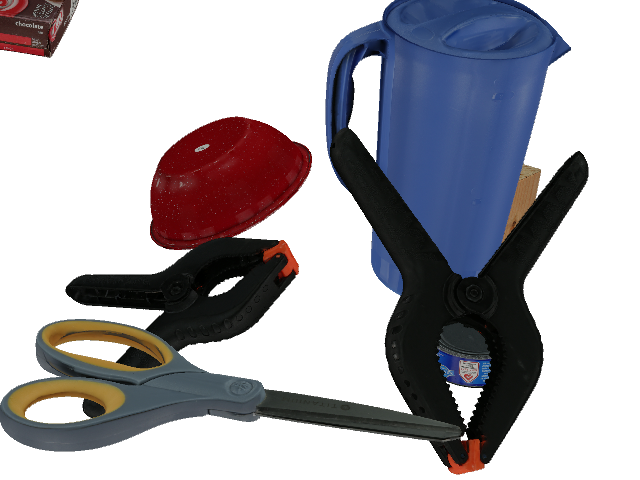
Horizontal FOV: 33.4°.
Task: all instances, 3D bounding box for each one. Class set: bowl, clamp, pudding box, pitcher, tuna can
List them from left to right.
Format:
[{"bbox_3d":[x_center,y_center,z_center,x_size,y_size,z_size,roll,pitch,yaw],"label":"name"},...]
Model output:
[{"bbox_3d":[-0.251,-0.196,0.875,0.090,0.039,0.113,9,35,-3],"label":"pudding box"},{"bbox_3d":[-0.096,0.053,0.727,0.171,0.120,0.039,-19,-35,11],"label":"clamp"},{"bbox_3d":[-0.091,-0.062,0.943,0.162,0.055,0.162,-21,29,12],"label":"bowl"},{"bbox_3d":[0.094,-0.071,0.869,0.149,0.243,0.144,24,38,25],"label":"pitcher"},{"bbox_3d":[0.076,0.029,0.634,0.164,0.210,0.036,11,-18,-7],"label":"clamp"},{"bbox_3d":[0.135,0.094,0.947,0.086,0.034,0.086,0,26,0],"label":"tuna can"}]

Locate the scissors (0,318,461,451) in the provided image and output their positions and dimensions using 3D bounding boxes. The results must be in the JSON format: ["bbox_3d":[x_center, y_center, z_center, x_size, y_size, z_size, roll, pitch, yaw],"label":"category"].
[{"bbox_3d":[-0.050,0.076,0.458,0.202,0.016,0.096,15,31,24],"label":"scissors"}]

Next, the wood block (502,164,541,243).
[{"bbox_3d":[0.168,0.015,1.179,0.090,0.206,0.090,21,26,31],"label":"wood block"}]
